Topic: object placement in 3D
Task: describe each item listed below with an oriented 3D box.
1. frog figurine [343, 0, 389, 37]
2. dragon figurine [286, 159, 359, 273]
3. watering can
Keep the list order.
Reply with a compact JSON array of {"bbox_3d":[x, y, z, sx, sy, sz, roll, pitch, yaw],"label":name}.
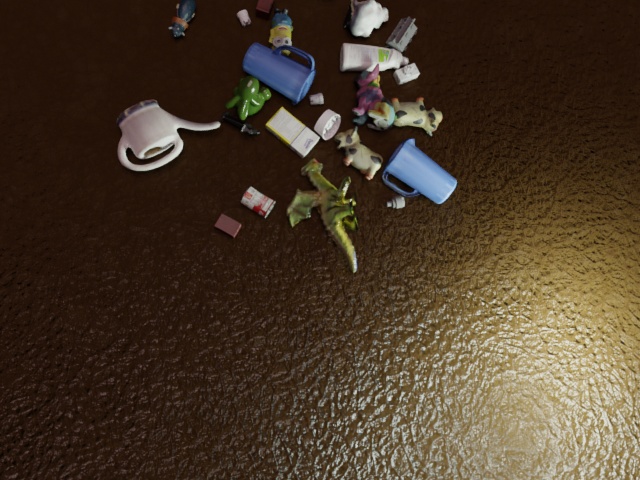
[{"bbox_3d":[0.181,-0.819,1.907,0.159,0.125,0.135,5,114,-15],"label":"frog figurine"},{"bbox_3d":[0.005,-0.089,1.777,0.242,0.121,0.414,-3,78,10],"label":"dragon figurine"},{"bbox_3d":[-0.533,-0.376,1.738,0.349,0.103,0.225,-32,85,-11],"label":"watering can"}]
